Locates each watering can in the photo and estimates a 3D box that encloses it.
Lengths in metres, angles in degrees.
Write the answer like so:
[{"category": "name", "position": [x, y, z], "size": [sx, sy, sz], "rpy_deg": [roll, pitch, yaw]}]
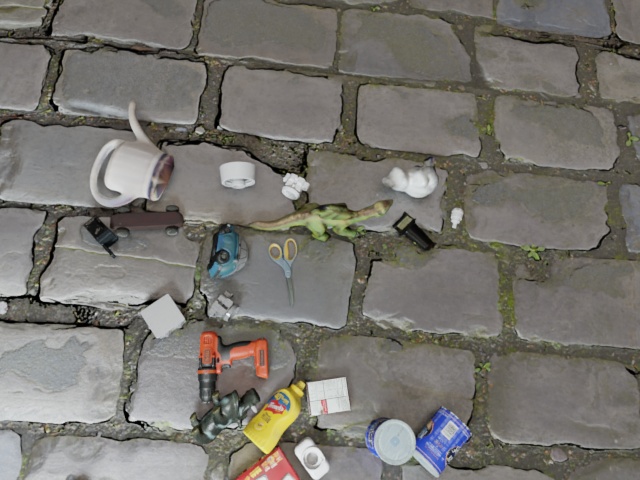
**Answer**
[{"category": "watering can", "position": [-0.539, -0.249, 1.530], "size": [0.224, 0.102, 0.353], "rpy_deg": [16, 70, -1]}]

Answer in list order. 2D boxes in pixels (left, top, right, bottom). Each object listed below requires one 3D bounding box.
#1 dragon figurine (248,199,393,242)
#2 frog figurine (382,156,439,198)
[{"category": "dragon figurine", "position": [0.004, -0.073, 1.453], "size": [0.411, 0.240, 0.123], "rpy_deg": [-6, 78, -9]}, {"category": "frog figurine", "position": [0.275, -0.175, 1.559], "size": [0.161, 0.137, 0.121], "rpy_deg": [-26, 104, -32]}]
